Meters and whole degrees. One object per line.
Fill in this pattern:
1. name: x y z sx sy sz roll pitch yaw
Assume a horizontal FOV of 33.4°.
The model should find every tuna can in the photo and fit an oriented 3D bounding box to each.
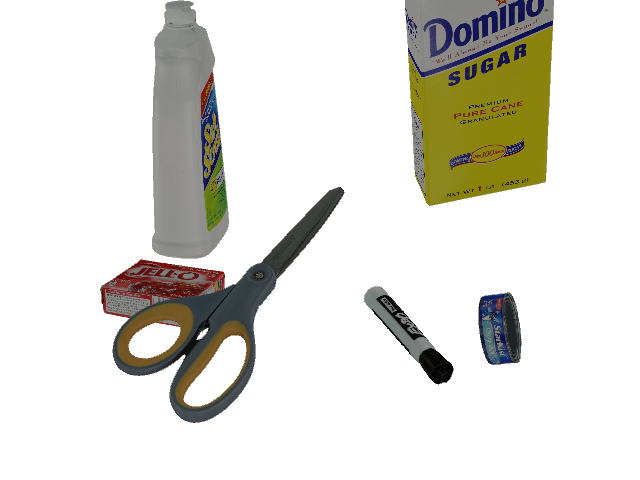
1. tuna can: 0.217 0.107 1.288 0.034 0.086 0.086 -8 -3 21

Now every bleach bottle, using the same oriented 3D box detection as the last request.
1. bleach bottle: -0.138 -0.114 1.088 0.068 0.251 0.102 5 27 13

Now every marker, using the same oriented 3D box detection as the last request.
1. marker: 0.067 0.072 0.817 0.020 0.020 0.121 0 27 -26

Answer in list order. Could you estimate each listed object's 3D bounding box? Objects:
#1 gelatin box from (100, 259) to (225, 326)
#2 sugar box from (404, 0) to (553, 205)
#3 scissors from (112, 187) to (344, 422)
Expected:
1. gelatin box: -0.141 0.046 0.960 0.089 0.030 0.073 8 21 19
2. sugar box: 0.109 -0.110 0.735 0.093 0.176 0.048 -12 44 -4
3. scissors: -0.059 0.027 0.674 0.096 0.201 0.016 12 -41 13
